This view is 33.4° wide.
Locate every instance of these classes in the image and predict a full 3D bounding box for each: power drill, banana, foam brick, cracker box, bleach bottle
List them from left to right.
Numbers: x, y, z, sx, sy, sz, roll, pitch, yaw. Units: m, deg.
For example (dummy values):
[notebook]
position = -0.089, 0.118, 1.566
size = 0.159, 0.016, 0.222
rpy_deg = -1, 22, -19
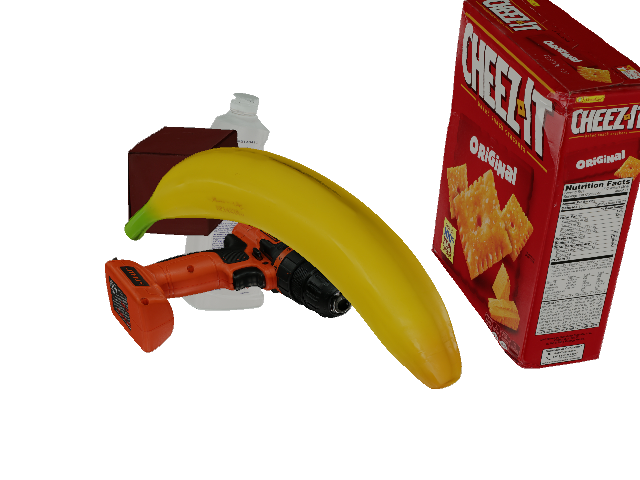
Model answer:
[foam brick]
position = -0.087, -0.040, 0.684
size = 0.051, 0.053, 0.078
rpy_deg = 5, 20, 9
[power drill]
position = -0.085, 0.041, 0.956
size = 0.187, 0.057, 0.185
rpy_deg = -15, 26, -26
[bleach bottle]
position = -0.099, -0.045, 1.241
size = 0.102, 0.251, 0.068
rpy_deg = -1, 21, -34
[banana]
position = -0.010, 0.000, 0.510
size = 0.198, 0.070, 0.037
rpy_deg = 25, 23, 30
[cracker box]
position = 0.146, -0.043, 0.750
size = 0.072, 0.214, 0.164
rpy_deg = -8, 34, -16
